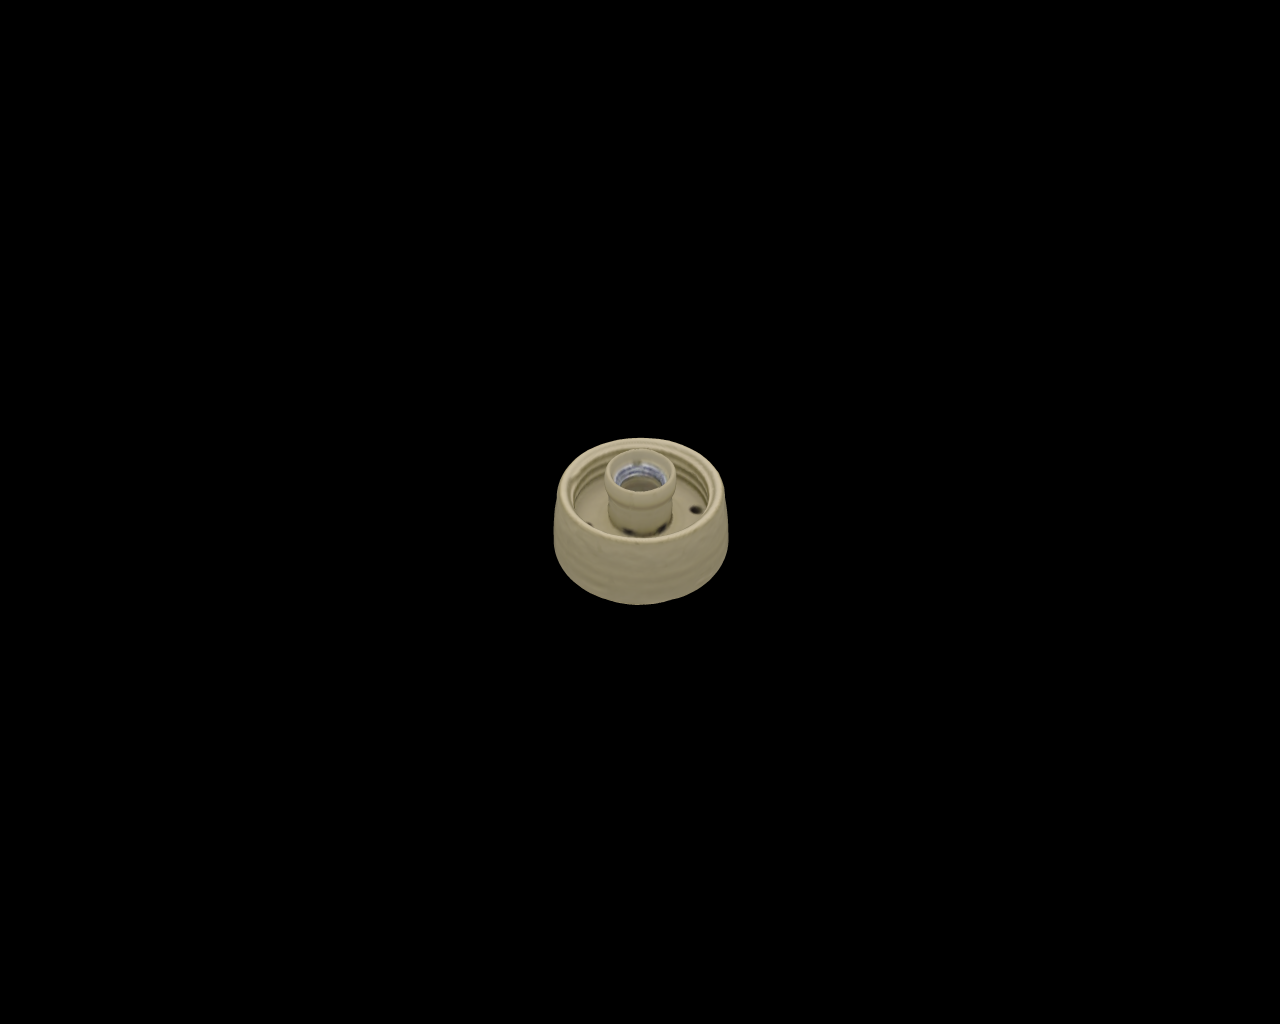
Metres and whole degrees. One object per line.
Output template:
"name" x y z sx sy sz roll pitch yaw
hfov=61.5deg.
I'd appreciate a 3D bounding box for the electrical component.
"electrical component" 0.001 -0.003 0.650 0.108 0.060 0.108 0 42 0
